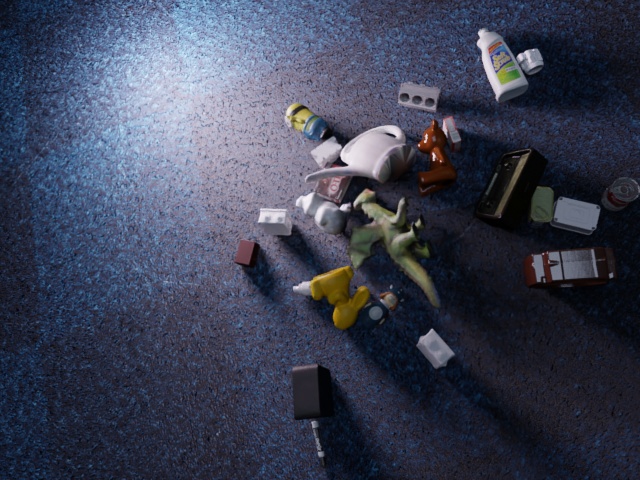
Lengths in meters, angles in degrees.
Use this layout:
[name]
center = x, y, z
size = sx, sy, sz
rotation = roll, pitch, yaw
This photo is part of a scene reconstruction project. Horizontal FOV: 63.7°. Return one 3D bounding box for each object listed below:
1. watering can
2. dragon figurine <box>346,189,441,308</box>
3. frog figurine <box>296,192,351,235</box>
[watering can]
center = 0.140, -0.236, 1.564
size = 0.351, 0.101, 0.227
rotation = -38, 45, -18
[dragon figurine]
center = 0.197, 0.023, 1.528
size = 0.241, 0.121, 0.417
rotation = -19, 68, 25
[frog figurine]
center = 0.005, -0.078, 1.558
size = 0.159, 0.139, 0.121
rotation = 6, 106, -5
